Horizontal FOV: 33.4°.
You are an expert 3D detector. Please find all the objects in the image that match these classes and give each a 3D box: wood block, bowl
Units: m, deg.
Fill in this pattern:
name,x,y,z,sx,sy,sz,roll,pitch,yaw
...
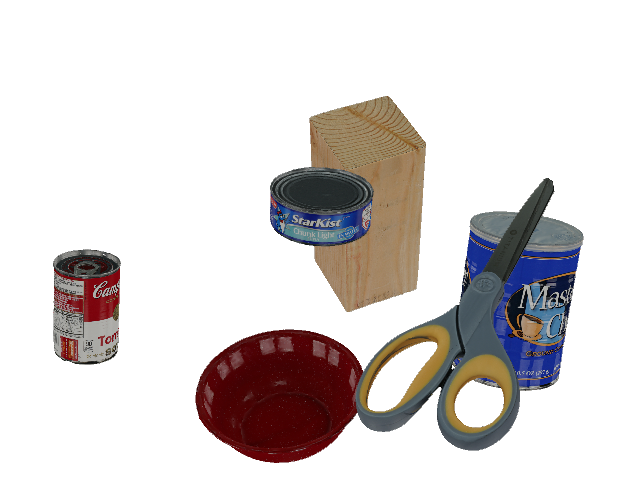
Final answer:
name,x,y,z,sx,sy,sz,roll,pitch,yaw
wood block,0.048,-0.035,1.117,0.090,0.206,0.091,-17,47,-15
bowl,-0.035,0.158,1.020,0.162,0.055,0.162,-4,37,3

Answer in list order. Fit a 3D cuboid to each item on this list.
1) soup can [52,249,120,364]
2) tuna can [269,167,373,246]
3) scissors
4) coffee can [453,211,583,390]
name,x,y,z,sx,sy,sz,roll,pitch,yaw
soup can,-0.243,0.069,1.107,0.068,0.102,0.068,5,21,-2
tuna can,0.000,-0.028,0.886,0.086,0.034,0.086,2,28,-1
scissors,0.104,0.042,0.601,0.201,0.016,0.096,-41,49,-21
coffee can,0.181,0.054,0.991,0.103,0.140,0.103,5,17,-2
